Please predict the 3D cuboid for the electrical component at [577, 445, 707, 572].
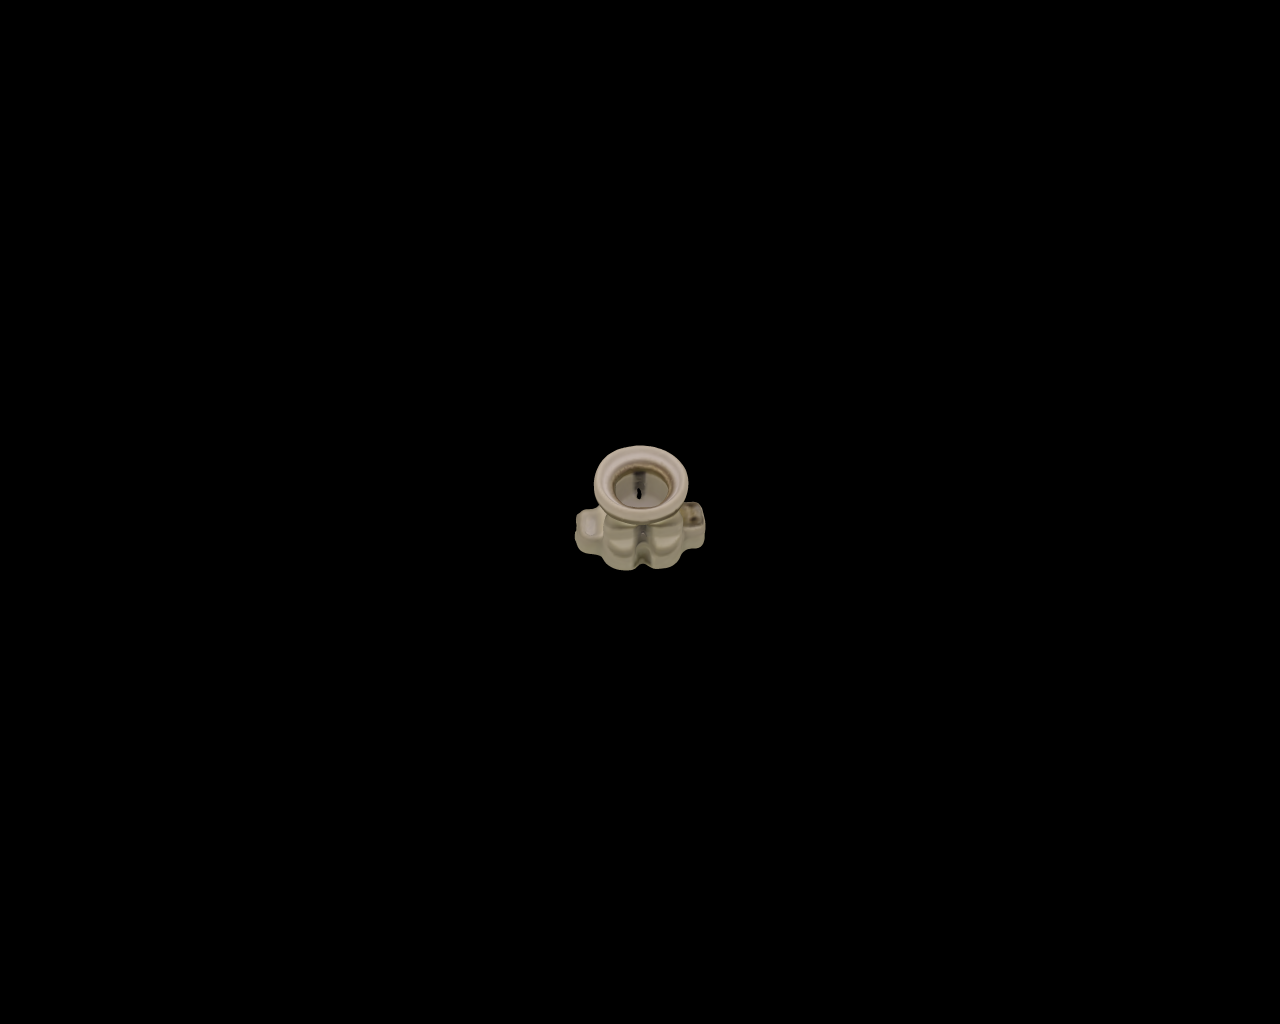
[{"bbox_3d":[0.001,-0.003,0.650,0.078,0.058,0.056,-2,-40,-2],"label":"electrical component"}]
